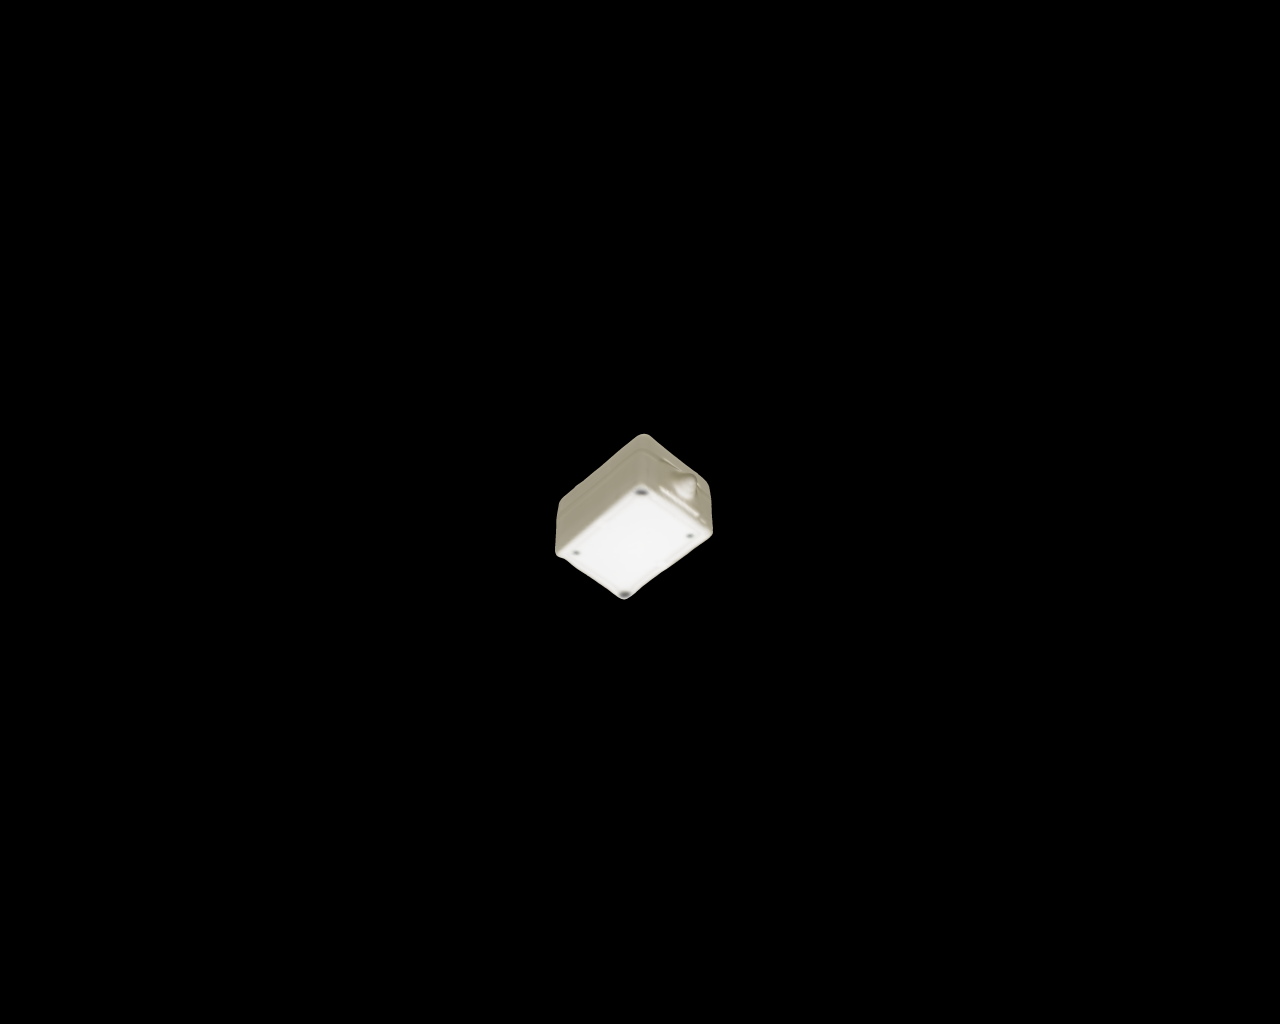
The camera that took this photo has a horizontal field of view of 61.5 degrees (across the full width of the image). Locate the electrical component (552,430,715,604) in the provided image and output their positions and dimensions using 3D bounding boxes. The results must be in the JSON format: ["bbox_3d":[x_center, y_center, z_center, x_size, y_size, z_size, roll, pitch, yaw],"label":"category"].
[{"bbox_3d":[0.001,-0.003,0.650,0.061,0.061,0.096,36,-58,-27],"label":"electrical component"}]
